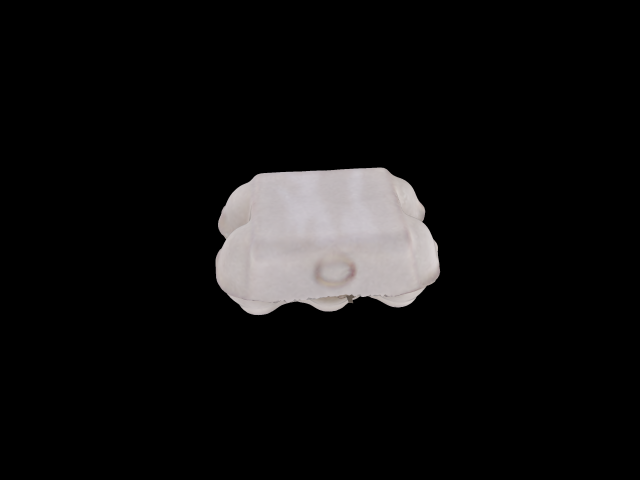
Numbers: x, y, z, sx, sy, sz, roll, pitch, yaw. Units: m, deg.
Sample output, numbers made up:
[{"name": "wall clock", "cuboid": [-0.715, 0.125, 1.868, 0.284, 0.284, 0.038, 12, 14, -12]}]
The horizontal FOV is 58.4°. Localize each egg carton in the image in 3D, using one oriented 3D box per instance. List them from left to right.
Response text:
[{"name": "egg carton", "cuboid": [0.004, 0.001, 0.400, 0.150, 0.069, 0.107, -4, 39, -4]}]
